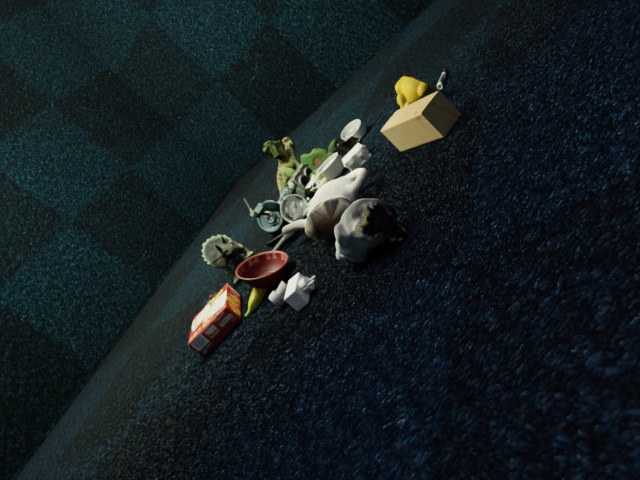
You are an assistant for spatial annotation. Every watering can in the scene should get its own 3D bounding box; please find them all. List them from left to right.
[{"bbox_3d":[0.004,-0.073,1.460,0.343,0.103,0.229,-39,18,24],"label":"watering can"}]

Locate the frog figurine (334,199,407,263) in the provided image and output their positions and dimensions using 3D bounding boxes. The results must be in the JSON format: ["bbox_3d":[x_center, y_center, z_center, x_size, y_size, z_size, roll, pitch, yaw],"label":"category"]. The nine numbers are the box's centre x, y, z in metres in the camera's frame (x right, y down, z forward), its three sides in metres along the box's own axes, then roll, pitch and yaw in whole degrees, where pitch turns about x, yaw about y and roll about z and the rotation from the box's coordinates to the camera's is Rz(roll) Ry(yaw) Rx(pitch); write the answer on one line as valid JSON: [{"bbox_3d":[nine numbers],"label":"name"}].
[{"bbox_3d":[0.092,-0.019,1.109,0.138,0.123,0.157,-18,-8,-27],"label":"frog figurine"}]

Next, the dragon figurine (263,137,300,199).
[{"bbox_3d":[-0.175,-0.329,2.289,0.120,0.240,0.420,-31,20,35],"label":"dragon figurine"}]
